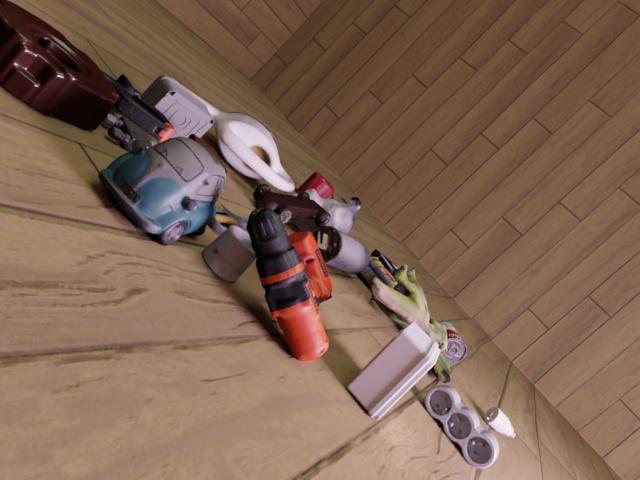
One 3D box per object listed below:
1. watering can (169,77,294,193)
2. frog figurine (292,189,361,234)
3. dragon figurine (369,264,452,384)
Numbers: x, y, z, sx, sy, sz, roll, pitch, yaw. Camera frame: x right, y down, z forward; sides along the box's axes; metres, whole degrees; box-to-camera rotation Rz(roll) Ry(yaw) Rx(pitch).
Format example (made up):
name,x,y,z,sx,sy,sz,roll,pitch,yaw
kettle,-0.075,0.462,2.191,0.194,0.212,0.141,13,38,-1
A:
name,x,y,z,sx,sy,sz,roll,pitch,yaw
watering can,-0.185,-0.231,1.104,0.344,0.103,0.228,42,9,-20
frog figurine,0.004,-0.064,1.276,0.160,0.121,0.139,-1,20,-26
dragon figurine,0.209,0.185,1.080,0.121,0.245,0.409,-37,-16,14
